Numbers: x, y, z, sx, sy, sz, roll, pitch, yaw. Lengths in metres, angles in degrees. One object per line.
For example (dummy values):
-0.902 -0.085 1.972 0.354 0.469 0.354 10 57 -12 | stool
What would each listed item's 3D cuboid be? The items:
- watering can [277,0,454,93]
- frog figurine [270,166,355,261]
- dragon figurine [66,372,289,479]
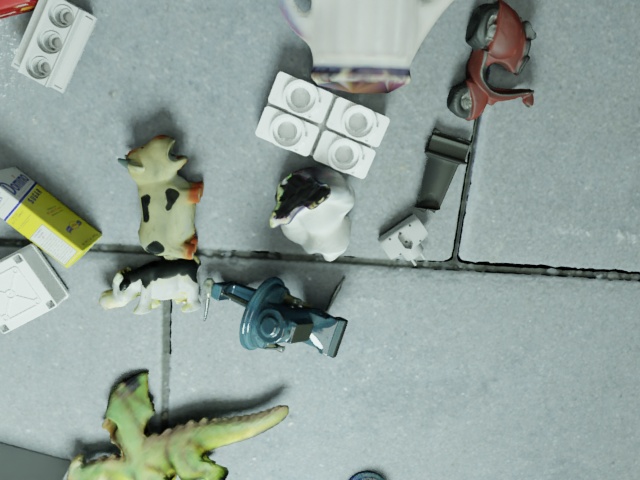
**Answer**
0.108 -0.331 0.762 0.348 0.105 0.221 1 105 -4 | watering can
0.003 -0.043 0.846 0.136 0.125 0.157 -41 140 10 | frog figurine
-0.280 0.348 0.922 0.410 0.122 0.242 -40 96 -1 | dragon figurine
